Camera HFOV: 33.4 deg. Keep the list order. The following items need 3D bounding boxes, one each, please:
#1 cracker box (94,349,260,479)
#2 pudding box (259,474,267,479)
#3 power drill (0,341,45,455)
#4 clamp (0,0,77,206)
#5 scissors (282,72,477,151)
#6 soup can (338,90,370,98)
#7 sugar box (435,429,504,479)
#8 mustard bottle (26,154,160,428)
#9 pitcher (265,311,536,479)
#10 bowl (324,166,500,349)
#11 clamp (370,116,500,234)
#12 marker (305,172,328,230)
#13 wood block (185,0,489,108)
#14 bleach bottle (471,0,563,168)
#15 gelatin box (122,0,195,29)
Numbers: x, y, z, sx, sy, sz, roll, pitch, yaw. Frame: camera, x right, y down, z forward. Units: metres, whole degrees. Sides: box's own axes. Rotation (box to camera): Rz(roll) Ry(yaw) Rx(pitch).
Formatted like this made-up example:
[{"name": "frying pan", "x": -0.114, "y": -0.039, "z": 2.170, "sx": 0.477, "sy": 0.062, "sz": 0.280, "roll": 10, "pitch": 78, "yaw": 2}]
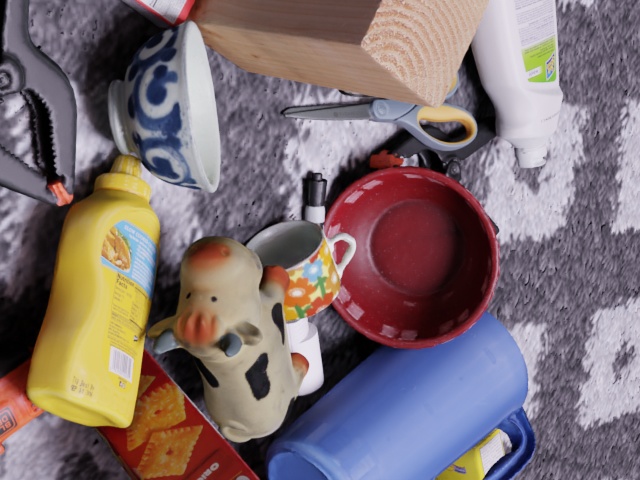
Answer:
[{"name": "cracker box", "x": -0.080, "y": 0.195, "z": 0.782, "sx": 0.072, "sy": 0.214, "sz": 0.164, "roll": -37, "pitch": 127, "yaw": -13}, {"name": "pudding box", "x": -0.028, "y": 0.249, "z": 0.933, "sx": 0.113, "sy": 0.090, "sz": 0.039, "roll": -15, "pitch": 145, "yaw": -38}, {"name": "power drill", "x": -0.269, "y": 0.080, "z": 0.685, "sx": 0.184, "sy": 0.057, "sz": 0.187, "roll": -38, "pitch": 128, "yaw": -33}, {"name": "clamp", "x": -0.209, "y": -0.116, "z": 0.691, "sx": 0.164, "sy": 0.036, "sz": 0.210, "roll": -47, "pitch": 131, "yaw": -22}, {"name": "scissors", "x": 0.057, "y": -0.131, "z": 0.941, "sx": 0.201, "sy": 0.016, "sz": 0.096, "roll": 11, "pitch": 72, "yaw": -30}, {"name": "soup can", "x": 0.041, "y": -0.176, "z": 0.881, "sx": 0.068, "sy": 0.069, "sz": 0.102, "roll": -27, "pitch": 120, "yaw": -34}, {"name": "sugar box", "x": 0.150, "y": 0.253, "z": 1.098, "sx": 0.048, "sy": 0.093, "sz": 0.176, "roll": -31, "pitch": 122, "yaw": -31}, {"name": "mustard bottle", "x": -0.151, "y": 0.029, "z": 0.748, "sx": 0.096, "sy": 0.058, "sz": 0.191, "roll": 49, "pitch": 44, "yaw": -60}, {"name": "pitcher", "x": 0.075, "y": 0.168, "z": 0.945, "sx": 0.242, "sy": 0.149, "sz": 0.145, "roll": -32, "pitch": 120, "yaw": -39}, {"name": "bowl", "x": 0.081, "y": 0.012, "z": 0.943, "sx": 0.055, "sy": 0.162, "sz": 0.162, "roll": -33, "pitch": 131, "yaw": -71}, {"name": "clamp", "x": 0.119, "y": -0.075, "z": 1.006, "sx": 0.171, "sy": 0.039, "sz": 0.120, "roll": 17, "pitch": 75, "yaw": -43}, {"name": "marker", "x": -0.006, "y": 0.001, "z": 0.927, "sx": 0.020, "sy": 0.020, "sz": 0.121, "roll": -9, "pitch": 109, "yaw": -41}, {"name": "wood block", "x": 0.002, "y": -0.164, "z": 0.752, "sx": 0.090, "sy": 0.206, "sz": 0.091, "roll": 30, "pitch": 82, "yaw": -44}, {"name": "bleach bottle", "x": 0.177, "y": -0.187, "z": 0.988, "sx": 0.102, "sy": 0.068, "sz": 0.251, "roll": -26, "pitch": 114, "yaw": -36}, {"name": "gelatin box", "x": -0.121, "y": -0.201, "z": 0.750, "sx": 0.089, "sy": 0.030, "sz": 0.073, "roll": 30, "pitch": 83, "yaw": -44}]
